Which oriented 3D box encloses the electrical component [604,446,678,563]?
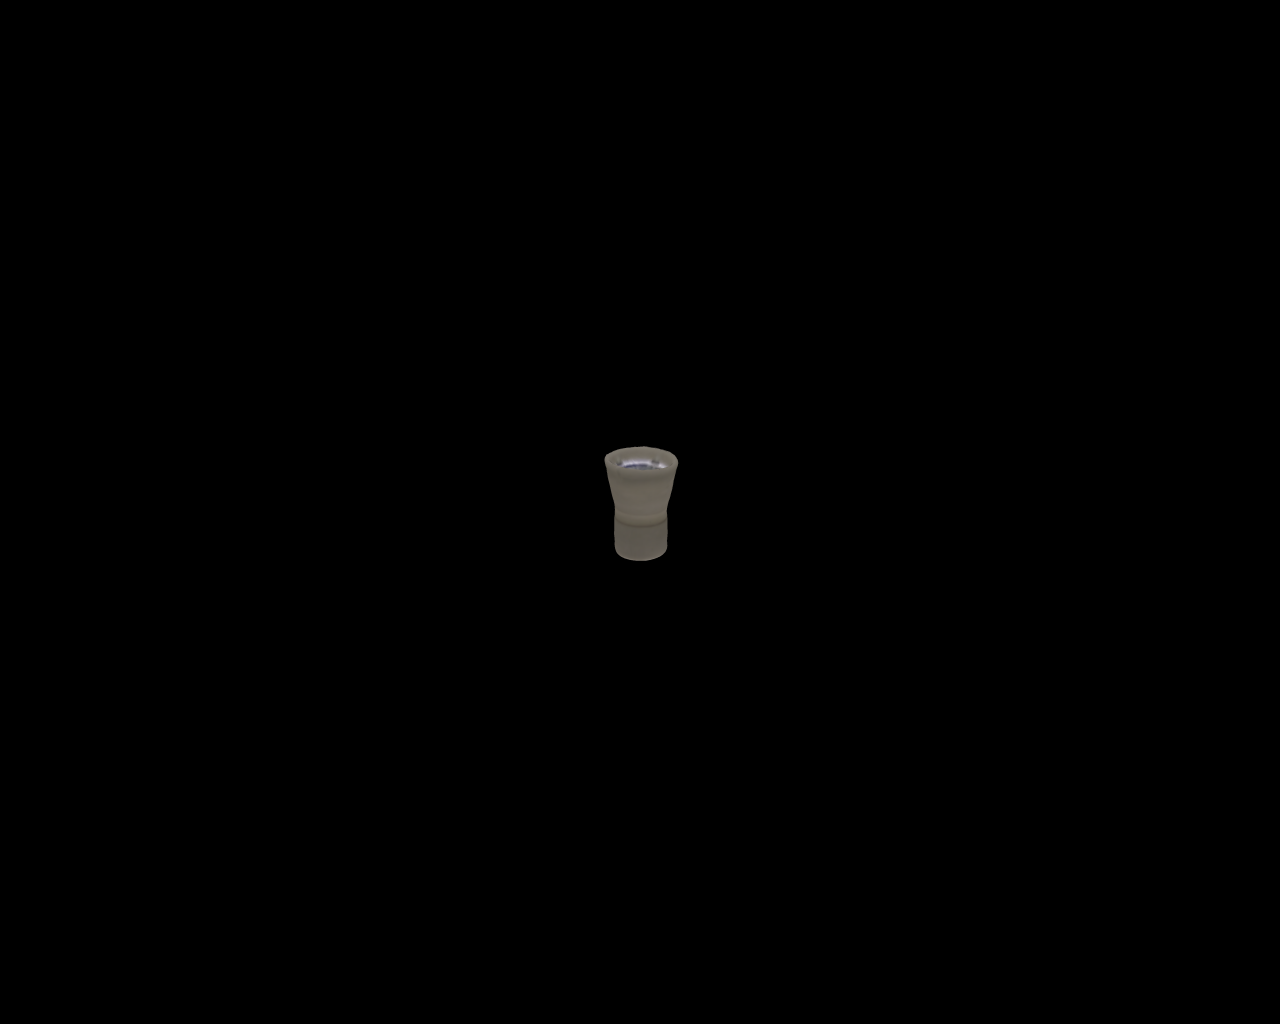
[{"bbox_3d":[0.001,-0.003,0.650,0.044,0.065,0.044,0,22,0],"label":"electrical component"}]
